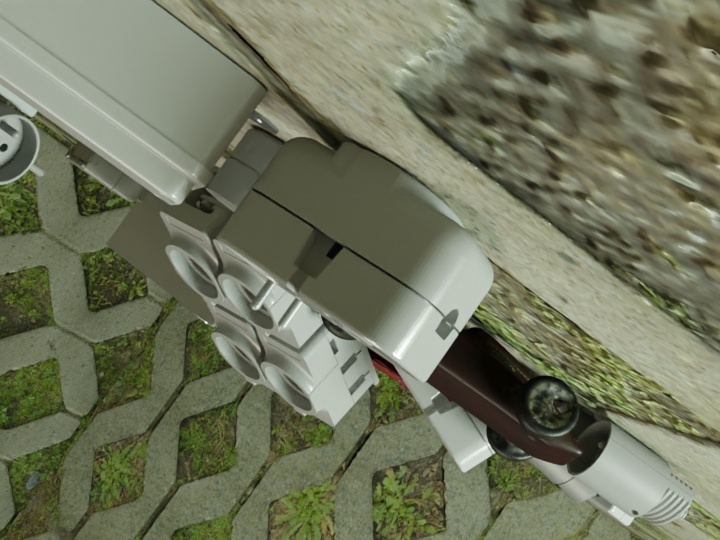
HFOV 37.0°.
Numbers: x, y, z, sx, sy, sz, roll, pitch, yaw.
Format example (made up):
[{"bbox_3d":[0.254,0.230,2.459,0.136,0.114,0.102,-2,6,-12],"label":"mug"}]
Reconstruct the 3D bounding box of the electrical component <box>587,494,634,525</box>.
[{"bbox_3d":[0.188,0.155,0.804,0.066,0.047,0.077,31,174,42],"label":"electrical component"}]

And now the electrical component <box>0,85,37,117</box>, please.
[{"bbox_3d":[-0.225,-0.148,0.624,0.113,0.057,0.078,34,175,16],"label":"electrical component"}]

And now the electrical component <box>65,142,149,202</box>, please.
[{"bbox_3d":[-0.203,-0.098,0.922,0.061,0.061,0.096,38,175,-27],"label":"electrical component"}]

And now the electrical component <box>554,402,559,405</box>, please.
[{"bbox_3d":[0.126,0.110,0.793,0.040,0.046,0.040,35,175,3],"label":"electrical component"}]

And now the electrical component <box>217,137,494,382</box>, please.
[{"bbox_3d":[0.001,-0.008,0.419,0.095,0.059,0.054,33,175,28],"label":"electrical component"}]

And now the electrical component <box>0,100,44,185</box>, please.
[{"bbox_3d":[-0.220,-0.078,0.641,0.077,0.043,0.079,32,174,32],"label":"electrical component"}]

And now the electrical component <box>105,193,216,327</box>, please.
[{"bbox_3d":[-0.135,-0.019,0.967,0.186,0.105,0.060,31,174,44],"label":"electrical component"}]

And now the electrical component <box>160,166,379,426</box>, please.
[{"bbox_3d":[-0.064,0.025,0.773,0.105,0.060,0.186,26,151,35],"label":"electrical component"}]

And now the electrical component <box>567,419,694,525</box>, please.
[{"bbox_3d":[0.181,0.137,0.702,0.081,0.043,0.043,36,175,-10],"label":"electrical component"}]

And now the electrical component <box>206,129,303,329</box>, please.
[{"bbox_3d":[-0.024,-0.007,0.516,0.138,0.073,0.052,32,174,30],"label":"electrical component"}]

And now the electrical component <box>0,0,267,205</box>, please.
[{"bbox_3d":[-0.102,-0.080,0.440,0.113,0.057,0.078,36,175,-12],"label":"electrical component"}]

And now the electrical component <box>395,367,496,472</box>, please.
[{"bbox_3d":[0.071,0.085,0.751,0.095,0.059,0.053,58,178,10],"label":"electrical component"}]

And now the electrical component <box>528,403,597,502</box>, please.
[{"bbox_3d":[0.148,0.125,0.748,0.047,0.055,0.055,40,175,-7],"label":"electrical component"}]
